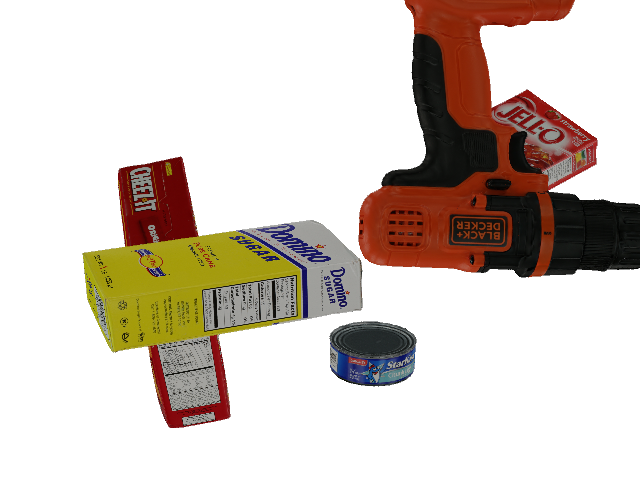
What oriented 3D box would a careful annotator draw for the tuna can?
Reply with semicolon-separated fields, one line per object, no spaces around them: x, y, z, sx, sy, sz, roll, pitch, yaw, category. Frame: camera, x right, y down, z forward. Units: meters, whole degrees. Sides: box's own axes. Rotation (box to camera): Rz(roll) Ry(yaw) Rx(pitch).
0.051;0.112;1.055;0.086;0.034;0.086;1;18;0;tuna can

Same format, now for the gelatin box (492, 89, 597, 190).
0.161;-0.076;0.842;0.073;0.030;0.089;-27;45;-14;gelatin box

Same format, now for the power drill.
0.117;-0.072;0.636;0.184;0.187;0.057;2;-1;-5;power drill

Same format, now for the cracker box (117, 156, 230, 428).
-0.142;0.054;1.034;0.072;0.164;0.214;-11;-43;-7;cracker box

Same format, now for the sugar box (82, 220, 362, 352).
-0.069;0.027;0.740;0.176;0.048;0.093;-11;23;-18;sugar box
